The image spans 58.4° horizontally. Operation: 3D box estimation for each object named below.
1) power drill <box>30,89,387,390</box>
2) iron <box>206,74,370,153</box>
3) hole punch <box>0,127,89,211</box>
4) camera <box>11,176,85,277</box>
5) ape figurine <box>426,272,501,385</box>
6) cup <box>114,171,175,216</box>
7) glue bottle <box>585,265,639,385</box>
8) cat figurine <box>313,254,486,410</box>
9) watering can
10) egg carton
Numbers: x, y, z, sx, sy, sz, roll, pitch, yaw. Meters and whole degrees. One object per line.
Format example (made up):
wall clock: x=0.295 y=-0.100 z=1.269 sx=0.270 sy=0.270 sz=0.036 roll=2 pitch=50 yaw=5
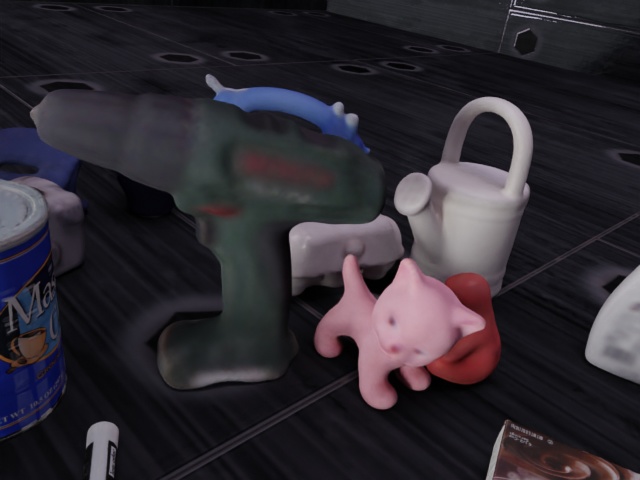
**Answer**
power drill: x=-0.070 y=0.002 z=0.409 sx=0.230 sy=0.208 sz=0.075 roll=-3 pitch=29 yaw=-19
iron: x=-0.035 y=-0.131 z=0.746 sx=0.258 sy=0.141 sz=0.118 roll=6 pitch=27 yaw=-4
hole punch: x=-0.303 y=-0.059 z=0.593 sx=0.108 sy=0.091 sz=0.101 roll=8 pitch=27 yaw=1
camera: x=-0.304 y=-0.015 z=0.498 sx=0.136 sy=0.101 sz=0.143 roll=20 pitch=30 yaw=22
ape figurine: x=0.112 y=0.066 z=0.460 sx=0.076 sy=0.092 sz=0.078 roll=19 pitch=29 yaw=20
cup: x=-0.200 y=-0.083 z=0.661 sx=0.092 sy=0.095 sz=0.117 roll=-8 pitch=31 yaw=-27
glue bottle: x=0.282 y=0.039 z=0.468 sx=0.078 sy=0.173 sz=0.037 roll=22 pitch=30 yaw=25
cat figurine: x=0.056 y=0.057 z=0.434 sx=0.067 sy=0.118 sz=0.127 roll=-14 pitch=34 yaw=-35
watering can: x=0.149 y=-0.042 z=0.566 sx=0.100 sy=0.194 sz=0.173 roll=23 pitch=31 yaw=27
egg carton: x=0.005 y=0.002 z=0.580 sx=0.151 sy=0.069 sz=0.107 roll=-9 pitch=32 yaw=-30
